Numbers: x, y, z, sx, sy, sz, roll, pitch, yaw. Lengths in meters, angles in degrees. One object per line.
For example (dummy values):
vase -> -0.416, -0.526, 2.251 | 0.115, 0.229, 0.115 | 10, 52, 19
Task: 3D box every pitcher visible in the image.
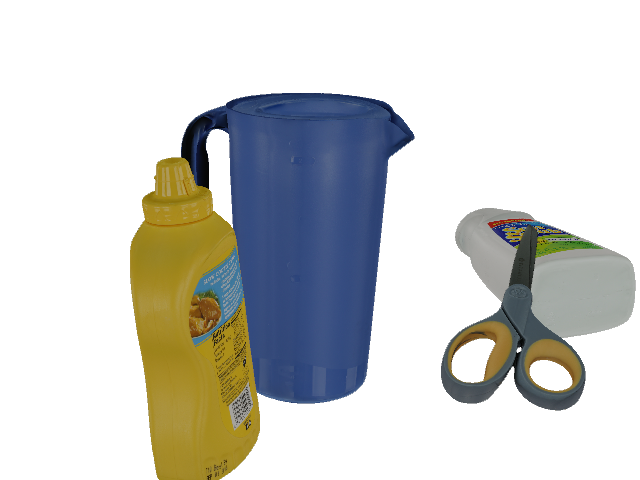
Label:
pitcher -> -0.022, 0.002, 0.871 | 0.144, 0.243, 0.149 | -8, 19, -31

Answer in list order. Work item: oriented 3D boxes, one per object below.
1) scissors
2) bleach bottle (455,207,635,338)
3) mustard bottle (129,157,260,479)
scissors -> 0.146, 0.050, 0.707 | 0.096, 0.016, 0.201 | 19, 38, 24
bleach bottle -> 0.178, 0.015, 0.959 | 0.102, 0.068, 0.251 | -6, 15, -13
mustard bottle -> -0.077, 0.044, 0.646 | 0.058, 0.192, 0.096 | 2, 21, 19
